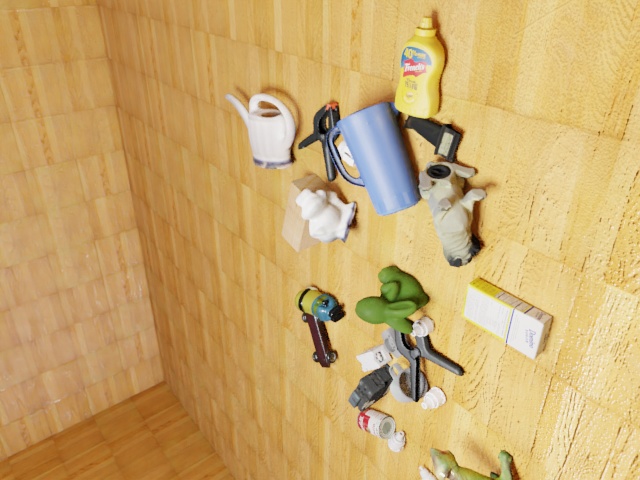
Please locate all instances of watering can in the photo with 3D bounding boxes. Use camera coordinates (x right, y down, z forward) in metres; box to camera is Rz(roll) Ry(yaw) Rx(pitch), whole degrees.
[{"bbox_3d":[-0.177,-0.334,1.555,0.351,0.105,0.220,26,128,47],"label":"watering can"}]

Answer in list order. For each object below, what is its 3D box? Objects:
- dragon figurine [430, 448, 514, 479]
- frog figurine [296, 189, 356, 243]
[{"bbox_3d":[0.391,0.637,1.138,0.416,0.245,0.119,57,140,22],"label":"dragon figurine"},{"bbox_3d":[0.004,-0.070,1.381,0.123,0.159,0.137,-140,71,-81],"label":"frog figurine"}]
